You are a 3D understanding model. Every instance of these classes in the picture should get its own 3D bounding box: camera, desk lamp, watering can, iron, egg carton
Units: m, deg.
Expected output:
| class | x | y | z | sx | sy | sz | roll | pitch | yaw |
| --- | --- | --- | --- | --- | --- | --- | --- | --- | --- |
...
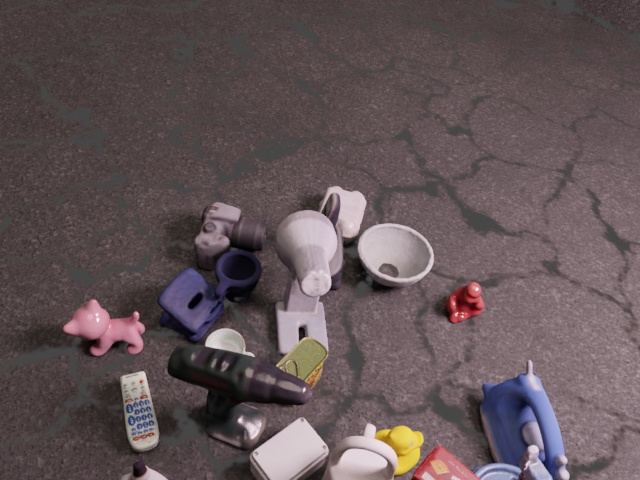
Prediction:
| class | x | y | z | sx | sy | sz | roll | pitch | yaw |
| --- | --- | --- | --- | --- | --- | --- | --- | --- | --- |
| camera | -0.186 | -0.013 | 1.223 | 0.137 | 0.101 | 0.143 | 10 | 46 | -1 |
| desk lamp | -0.024 | 0.081 | 1.088 | 0.118 | 0.213 | 0.203 | 0 | 47 | -10 |
| watering can | 0.060 | 0.357 | 0.859 | 0.101 | 0.194 | 0.172 | 0 | 47 | -10 |
| iron | 0.367 | 0.339 | 0.967 | 0.119 | 0.141 | 0.258 | -1 | 47 | -11 |
| egg carton | 0.047 | -0.061 | 1.332 | 0.107 | 0.069 | 0.150 | 14 | 46 | 3 |

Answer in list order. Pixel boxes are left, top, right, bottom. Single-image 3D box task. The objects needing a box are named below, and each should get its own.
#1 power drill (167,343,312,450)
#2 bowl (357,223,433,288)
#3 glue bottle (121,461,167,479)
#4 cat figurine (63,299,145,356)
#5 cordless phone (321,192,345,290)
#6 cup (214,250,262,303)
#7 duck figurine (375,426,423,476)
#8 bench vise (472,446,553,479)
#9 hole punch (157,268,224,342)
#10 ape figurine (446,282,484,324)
| class | x | y | z | sx | sy | sz | roll | pitch | yaw |
| --- | --- | --- | --- | --- | --- | --- | --- | --- | --- |
| power drill | -0.129 | 0.249 | 0.914 | 0.229 | 0.208 | 0.076 | 19 | 47 | 7 |
| bowl | 0.158 | 0.046 | 1.249 | 0.167 | 0.075 | 0.167 | 5 | 47 | -5 |
| glue bottle | -0.252 | 0.354 | 0.818 | 0.078 | 0.173 | 0.037 | -6 | 49 | -15 |
| cat figurine | -0.383 | 0.151 | 1.022 | 0.128 | 0.118 | 0.067 | -4 | 48 | -13 |
| cordless phone | 0.011 | 0.004 | 1.185 | 0.094 | 0.185 | 0.147 | 2 | 47 | -8 |
| cup | -0.170 | 0.090 | 1.134 | 0.091 | 0.095 | 0.118 | 25 | 48 | 13 |
| duck figurine | 0.124 | 0.343 | 0.957 | 0.105 | 0.086 | 0.077 | -2 | 48 | -12 |
| bench vise | 0.310 | 0.405 | 0.841 | 0.122 | 0.220 | 0.207 | -22 | 55 | -27 |
| hole punch | -0.242 | 0.122 | 1.094 | 0.101 | 0.091 | 0.109 | 24 | 48 | 13 |
| ape figurine | 0.307 | 0.123 | 1.192 | 0.077 | 0.092 | 0.076 | 17 | 47 | 6 |
